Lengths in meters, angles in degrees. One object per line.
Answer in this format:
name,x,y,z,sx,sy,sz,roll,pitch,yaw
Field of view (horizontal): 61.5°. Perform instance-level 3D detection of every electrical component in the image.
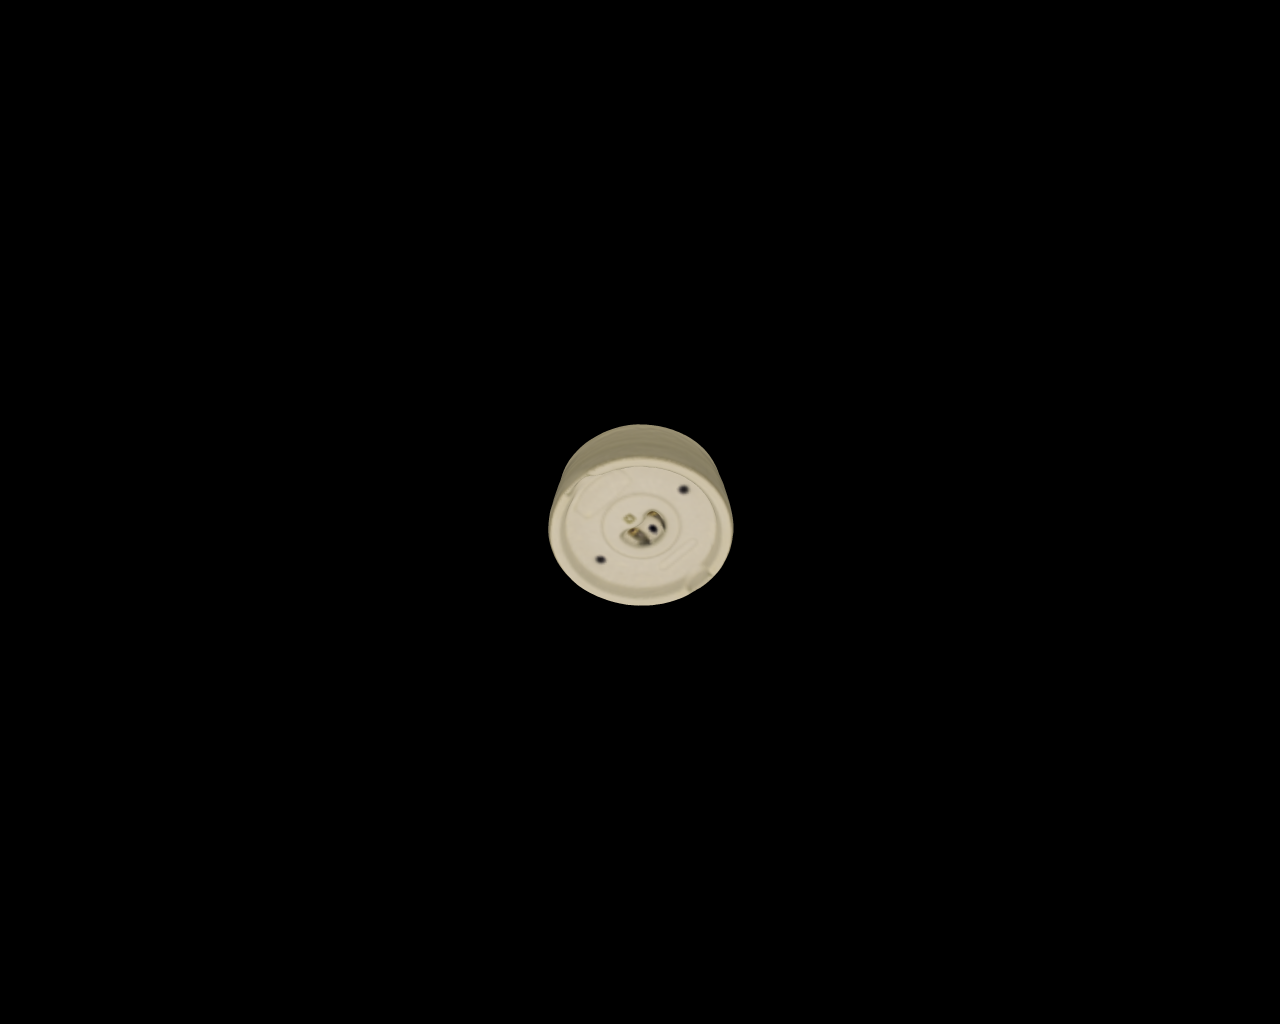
electrical component,0.001,-0.003,0.650,0.108,0.108,0.060,0,34,0
